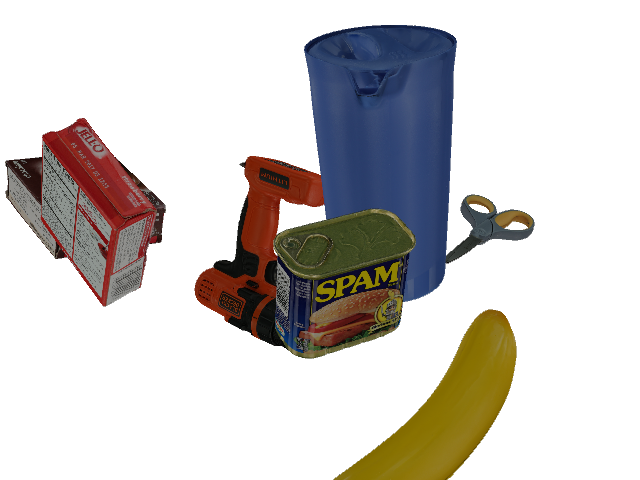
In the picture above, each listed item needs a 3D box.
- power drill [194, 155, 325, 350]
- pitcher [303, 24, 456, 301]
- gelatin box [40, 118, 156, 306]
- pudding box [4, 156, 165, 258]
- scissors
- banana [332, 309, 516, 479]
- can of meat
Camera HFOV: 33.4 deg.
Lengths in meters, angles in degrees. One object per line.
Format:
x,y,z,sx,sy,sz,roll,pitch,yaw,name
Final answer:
-0.045,0.015,1.139,0.185,0.188,0.057,23,10,35,power drill
0.062,-0.074,0.991,0.149,0.243,0.145,-20,30,-30,pitcher
-0.130,-0.015,0.615,0.030,0.073,0.089,-29,-21,-30,gelatin box
-0.188,-0.031,0.844,0.089,0.039,0.114,-9,30,-34,pudding box
0.167,-0.016,1.200,0.201,0.016,0.096,-13,39,-45,scissors
0.057,0.101,0.588,0.197,0.037,0.070,-37,38,-28,banana
0.016,0.033,0.795,0.102,0.084,0.057,-15,41,-22,can of meat
